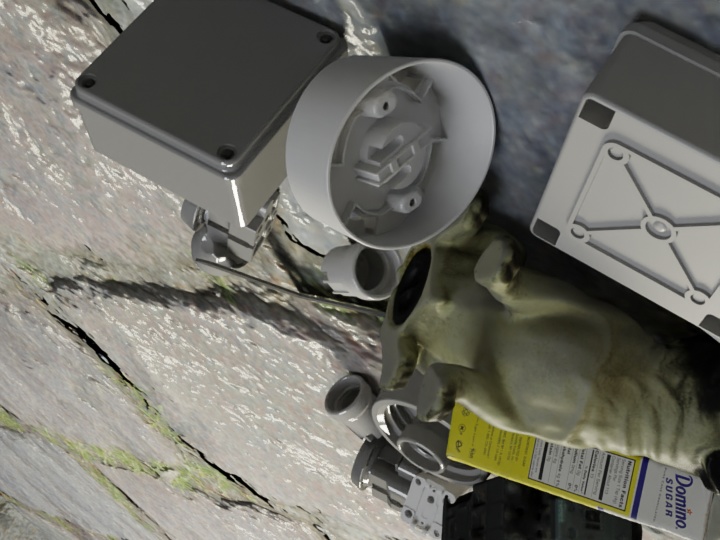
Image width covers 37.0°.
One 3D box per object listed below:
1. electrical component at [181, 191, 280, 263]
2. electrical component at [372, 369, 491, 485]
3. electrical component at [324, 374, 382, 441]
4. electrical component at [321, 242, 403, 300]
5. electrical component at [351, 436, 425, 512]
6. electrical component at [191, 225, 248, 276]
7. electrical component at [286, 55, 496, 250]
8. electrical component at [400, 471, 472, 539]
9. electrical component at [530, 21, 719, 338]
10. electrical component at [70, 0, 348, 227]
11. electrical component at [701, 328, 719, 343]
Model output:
[{"bbox_3d":[-0.090,-0.041,0.745,0.055,0.048,0.066,27,150,4],"label":"electrical component"},{"bbox_3d":[0.059,0.114,0.793,0.108,0.060,0.108,28,151,17],"label":"electrical component"},{"bbox_3d":[0.000,0.115,0.886,0.040,0.040,0.046,1,142,48],"label":"electrical component"},{"bbox_3d":[0.000,0.000,0.712,0.040,0.040,0.046,49,156,-21],"label":"electrical component"},{"bbox_3d":[0.029,0.169,0.915,0.057,0.058,0.078,23,150,18],"label":"electrical component"},{"bbox_3d":[-0.106,-0.016,0.802,0.043,0.043,0.062,43,152,-11],"label":"electrical component"},{"bbox_3d":[0.014,-0.061,0.546,0.064,0.099,0.099,21,149,40],"label":"electrical component"},{"bbox_3d":[0.066,0.183,0.873,0.042,0.064,0.081,24,109,23],"label":"electrical component"},{"bbox_3d":[0.143,-0.037,0.473,0.109,0.056,0.108,30,151,12],"label":"electrical component"},{"bbox_3d":[-0.078,-0.095,0.582,0.109,0.108,0.056,28,153,17],"label":"electrical component"},{"bbox_3d":[0.190,0.023,0.530,0.046,0.040,0.040,38,153,11],"label":"electrical component"}]
